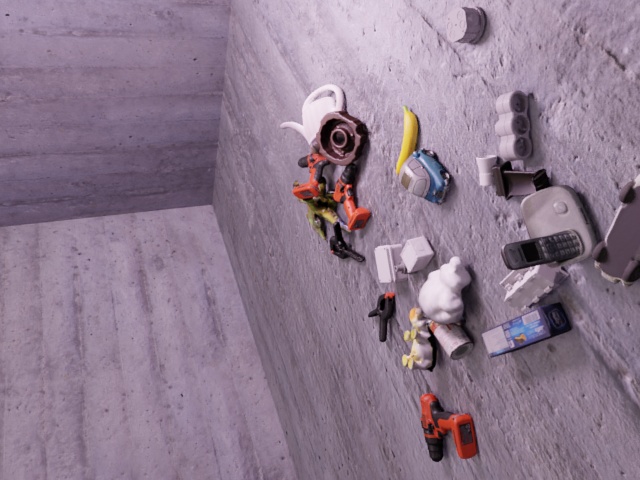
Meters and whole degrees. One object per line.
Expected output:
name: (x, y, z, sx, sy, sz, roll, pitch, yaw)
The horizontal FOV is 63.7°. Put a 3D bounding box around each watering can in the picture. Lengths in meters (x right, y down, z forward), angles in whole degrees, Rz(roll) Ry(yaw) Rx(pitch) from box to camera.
watering can: (-0.021, -0.411, 1.861, 0.343, 0.104, 0.227, -28, 68, 46)

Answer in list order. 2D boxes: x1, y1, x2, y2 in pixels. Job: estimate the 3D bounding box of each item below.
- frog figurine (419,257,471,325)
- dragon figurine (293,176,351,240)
frog figurine: (0.309, 0.124, 1.265, 0.141, 0.123, 0.155, -94, 1, -49)
dragon figurine: (0.006, -0.099, 1.976, 0.418, 0.123, 0.237, 56, 164, 35)
